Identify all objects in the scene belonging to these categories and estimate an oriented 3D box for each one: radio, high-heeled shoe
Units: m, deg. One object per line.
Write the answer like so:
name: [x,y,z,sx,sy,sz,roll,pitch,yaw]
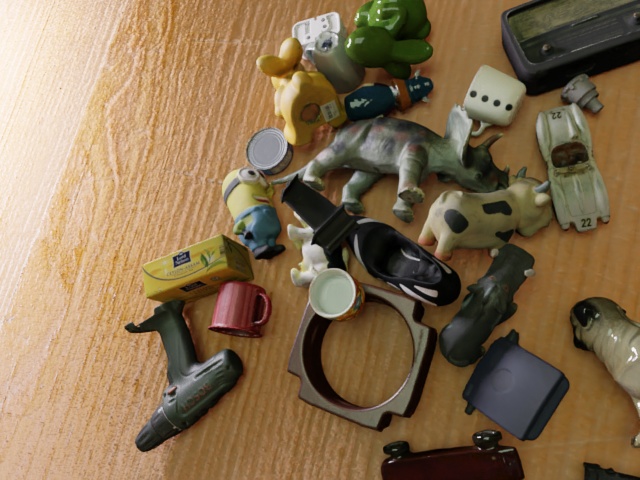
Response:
radio: [0.415,-0.327,0.842,0.230,0.073,0.131,-16,69,17]
high-heeled shoe: [0.107,0.020,0.821,0.249,0.145,0.086,34,89,24]

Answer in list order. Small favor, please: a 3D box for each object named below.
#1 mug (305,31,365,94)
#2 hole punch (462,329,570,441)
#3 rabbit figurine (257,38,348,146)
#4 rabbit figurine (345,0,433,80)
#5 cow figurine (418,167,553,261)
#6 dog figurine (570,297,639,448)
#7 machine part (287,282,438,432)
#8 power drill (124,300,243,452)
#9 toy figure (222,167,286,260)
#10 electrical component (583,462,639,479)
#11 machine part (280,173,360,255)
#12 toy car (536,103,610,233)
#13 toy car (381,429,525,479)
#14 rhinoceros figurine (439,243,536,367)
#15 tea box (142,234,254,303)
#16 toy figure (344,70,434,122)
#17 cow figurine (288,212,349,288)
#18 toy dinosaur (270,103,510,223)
mug: [0.021,-0.334,0.977,0.110,0.107,0.081,34,88,24]
hole punch: [0.267,0.203,0.740,0.116,0.092,0.142,31,91,29]
rabbit figurine: [-0.049,-0.276,0.972,0.122,0.162,0.173,-33,44,7]
rabbit figurine: [0.111,-0.349,0.934,0.159,0.121,0.170,41,62,-9]
cow figurine: [0.252,-0.039,0.784,0.086,0.195,0.127,-120,34,-55]
dog figurine: [0.438,0.148,0.693,0.172,0.121,0.191,-1,52,-13]
machine part: [0.066,0.171,0.826,0.201,0.087,0.201,15,79,24]
power drill: [-0.262,0.224,0.933,0.232,0.086,0.207,-33,68,7]
toy figure: [-0.123,-0.049,0.966,0.089,0.082,0.180,-22,70,12]
electrical component: [0.386,0.357,0.665,0.115,0.058,0.134,3,75,24]
machine part: [-0.008,-0.044,0.873,0.084,0.039,0.139,-45,76,-2]
toy car: [0.375,-0.108,0.804,0.074,0.056,0.201,-11,71,18]
toy car: [0.179,0.317,0.747,0.202,0.053,0.089,-21,75,27]
rhinoceros figurine: [0.234,0.091,0.767,0.073,0.112,0.190,38,101,28]
tea box: [-0.218,0.057,0.962,0.170,0.098,0.068,-20,68,17]
toy figure: [0.120,-0.249,0.934,0.154,0.064,0.058,-16,31,-2]
cow figurine: [-0.002,-0.004,0.913,0.098,0.068,0.167,-8,75,13]
toy dinosaur: [0.106,-0.142,0.891,0.405,0.131,0.192,16,68,29]
